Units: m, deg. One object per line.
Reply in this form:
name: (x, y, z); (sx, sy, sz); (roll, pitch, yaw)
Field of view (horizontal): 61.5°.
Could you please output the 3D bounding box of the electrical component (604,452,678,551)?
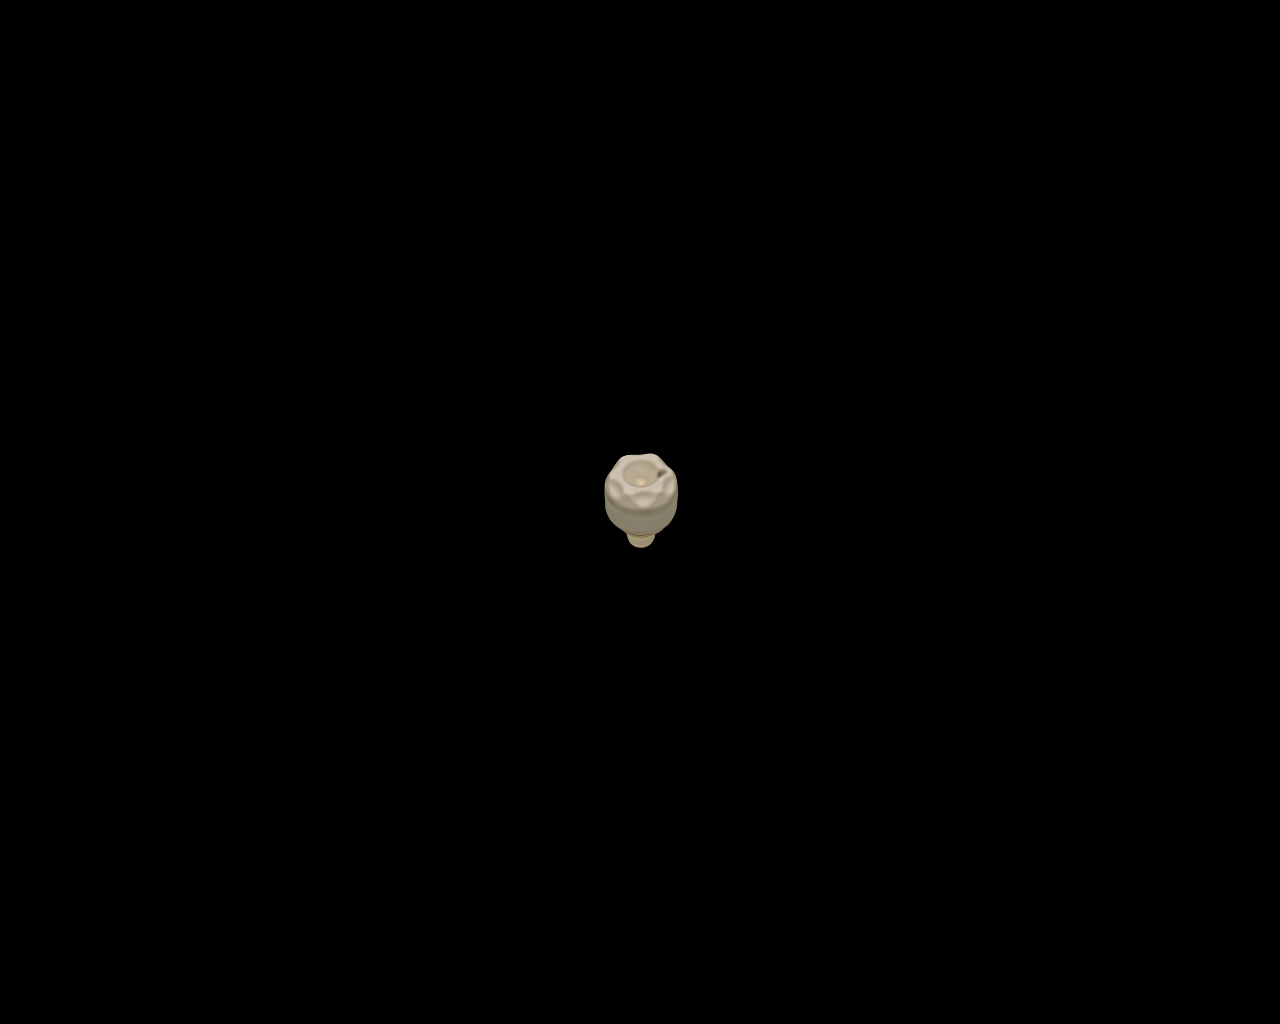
electrical component: (0.001, -0.003, 0.650); (0.043, 0.043, 0.062); (0, -43, 0)
